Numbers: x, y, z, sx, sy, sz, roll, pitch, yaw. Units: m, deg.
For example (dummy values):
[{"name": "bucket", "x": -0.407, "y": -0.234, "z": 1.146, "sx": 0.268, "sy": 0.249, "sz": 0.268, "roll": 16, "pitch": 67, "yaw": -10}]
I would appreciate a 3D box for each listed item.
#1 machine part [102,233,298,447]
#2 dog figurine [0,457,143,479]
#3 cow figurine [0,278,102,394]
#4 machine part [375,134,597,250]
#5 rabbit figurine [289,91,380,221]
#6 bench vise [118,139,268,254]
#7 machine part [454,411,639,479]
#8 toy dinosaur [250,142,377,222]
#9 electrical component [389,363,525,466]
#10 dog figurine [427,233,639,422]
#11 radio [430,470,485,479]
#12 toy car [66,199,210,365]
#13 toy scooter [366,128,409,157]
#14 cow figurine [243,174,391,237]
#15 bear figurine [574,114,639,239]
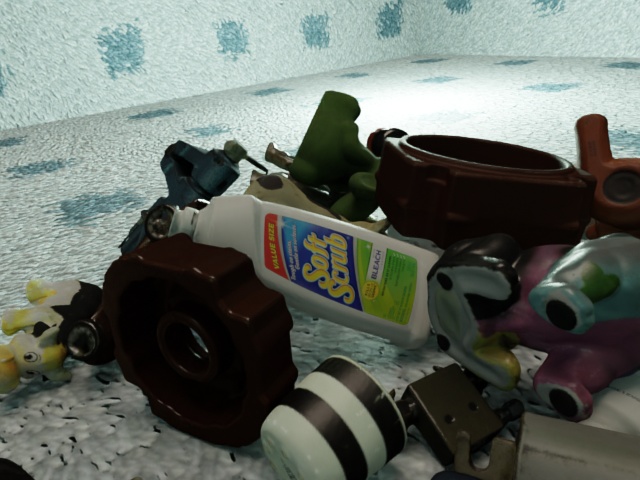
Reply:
[{"name": "machine part", "x": -0.098, "y": 0.081, "z": 0.439, "sx": 0.180, "sy": 0.179, "sz": 0.056, "roll": 9, "pitch": 24, "yaw": 30}, {"name": "dog figurine", "x": -0.178, "y": 0.207, "z": 0.280, "sx": 0.191, "sy": 0.121, "sz": 0.172, "roll": -10, "pitch": 16, "yaw": 27}, {"name": "cow figurine", "x": -0.278, "y": 0.099, "z": 0.566, "sx": 0.098, "sy": 0.068, "sz": 0.167, "roll": -2, "pitch": 24, "yaw": -8}, {"name": "machine part", "x": 0.172, "y": -0.058, "z": 0.589, "sx": 0.201, "sy": 0.087, "sz": 0.201, "roll": 2, "pitch": 21, "yaw": -7}, {"name": "rabbit figurine", "x": 0.054, "y": -0.098, "z": 0.716, "sx": 0.170, "sy": 0.121, "sz": 0.159, "roll": 23, "pitch": 44, "yaw": -5}, {"name": "bench vise", "x": -0.145, "y": -0.010, "z": 0.676, "sx": 0.223, "sy": 0.128, "sz": 0.241, "roll": -38, "pitch": 55, "yaw": 0}, {"name": "machine part", "x": 0.200, "y": 0.156, "z": 0.309, "sx": 0.243, "sy": 0.079, "sz": 0.079, "roll": 5, "pitch": 26, "yaw": 23}, {"name": "toy dinosaur", "x": -0.007, "y": -0.058, "z": 0.815, "sx": 0.199, "sy": 0.104, "sz": 0.472, "roll": 0, "pitch": 35, "yaw": 3}, {"name": "electrical component", "x": 0.100, "y": 0.134, "z": 0.427, "sx": 0.102, "sy": 0.045, "sz": 0.078, "roll": -23, "pitch": 57, "yaw": -28}, {"name": "dog figurine", "x": 0.217, "y": 0.033, "z": 0.416, "sx": 0.219, "sy": 0.108, "sz": 0.192, "roll": -21, "pitch": 20, "yaw": -26}, {"name": "radio", "x": 0.080, "y": 0.214, "z": 0.212, "sx": 0.131, "sy": 0.073, "sz": 0.229, "roll": 6, "pitch": 28, "yaw": 23}, {"name": "toy car", "x": -0.176, "y": 0.039, "z": 0.537, "sx": 0.053, "sy": 0.202, "sz": 0.089, "roll": 36, "pitch": 7, "yaw": 17}, {"name": "toy scooter", "x": 0.144, "y": -0.123, "z": 0.913, "sx": 0.184, "sy": 0.075, "sz": 0.135, "roll": 31, "pitch": -4, "yaw": -16}, {"name": "cow figurine", "x": -0.001, "y": -0.002, "z": 0.599, "sx": 0.195, "sy": 0.085, "sz": 0.127, "roll": 34, "pitch": 54, "yaw": -1}, {"name": "bear figurine", "x": 0.362, "y": -0.056, "z": 0.620, "sx": 0.120, "sy": 0.132, "sz": 0.195, "roll": 5, "pitch": -5, "yaw": 35}]
